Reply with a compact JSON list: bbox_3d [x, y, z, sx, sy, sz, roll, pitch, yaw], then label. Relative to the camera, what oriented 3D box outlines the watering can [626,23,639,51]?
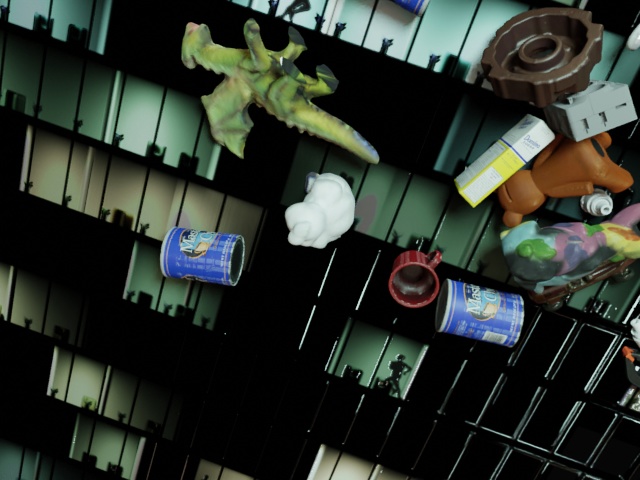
[{"bbox_3d":[0.607,-0.436,0.756,0.224,0.105,0.342,15,109,3],"label":"watering can"}]

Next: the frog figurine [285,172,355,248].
[{"bbox_3d":[0.003,-0.047,0.939,0.122,0.162,0.135,21,110,-1],"label":"frog figurine"}]

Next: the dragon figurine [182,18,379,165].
[{"bbox_3d":[-0.100,-0.243,0.942,0.239,0.124,0.408,-33,99,34],"label":"dragon figurine"}]
